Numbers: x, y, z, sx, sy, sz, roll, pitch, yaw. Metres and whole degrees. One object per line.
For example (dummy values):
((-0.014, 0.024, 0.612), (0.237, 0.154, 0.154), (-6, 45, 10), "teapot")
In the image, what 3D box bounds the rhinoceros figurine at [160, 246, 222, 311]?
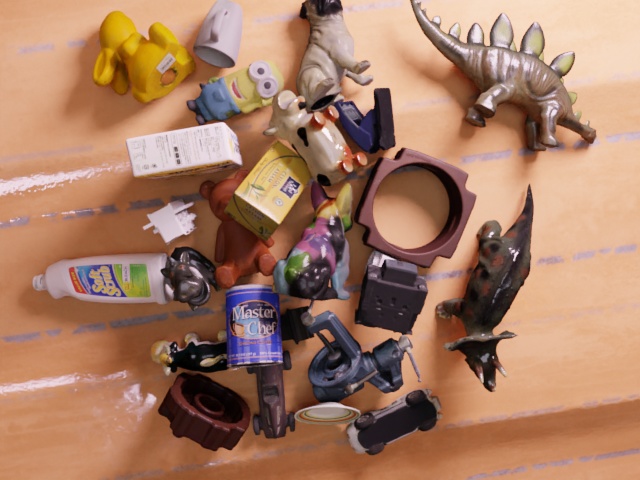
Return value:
((-0.237, 0.064, 0.982), (0.073, 0.190, 0.112), (-33, 114, -3), "rhinoceros figurine")

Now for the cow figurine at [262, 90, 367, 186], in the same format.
((-0.020, -0.184, 0.972), (0.127, 0.085, 0.195), (-31, 96, 42), "cow figurine")

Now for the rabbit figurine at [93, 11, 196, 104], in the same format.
((-0.340, -0.338, 0.988), (0.173, 0.122, 0.162), (44, 102, 8), "rabbit figurine")

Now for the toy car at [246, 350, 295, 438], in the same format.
((-0.096, 0.308, 1.069), (0.089, 0.053, 0.202), (-4, 102, -5), "toy car")

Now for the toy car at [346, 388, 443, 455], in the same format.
((0.152, 0.368, 1.094), (0.202, 0.056, 0.073), (-24, 90, -2), "toy car")

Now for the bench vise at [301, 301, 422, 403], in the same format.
((0.056, 0.214, 1.030), (0.224, 0.129, 0.240), (-27, 116, 20), "bench vise")

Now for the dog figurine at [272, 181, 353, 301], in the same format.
((-0.002, -0.003, 0.983), (0.109, 0.191, 0.219), (4, 87, 31), "dog figurine")

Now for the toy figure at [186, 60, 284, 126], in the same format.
((-0.156, -0.277, 1.004), (0.180, 0.089, 0.082), (-24, 127, 9), "toy figure")

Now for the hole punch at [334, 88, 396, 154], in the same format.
((0.088, -0.218, 1.001), (0.092, 0.142, 0.115), (-7, 102, 18), "hole punch")

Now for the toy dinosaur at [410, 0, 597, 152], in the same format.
((0.350, -0.309, 1.018), (0.471, 0.105, 0.198), (24, 86, -14), "toy dinosaur")

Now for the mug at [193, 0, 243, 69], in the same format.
((-0.182, -0.387, 0.983), (0.081, 0.109, 0.107), (14, 81, 1), "mug")

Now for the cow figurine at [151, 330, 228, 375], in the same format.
((-0.248, 0.225, 1.038), (0.167, 0.098, 0.068), (-4, 100, -4), "cow figurine")

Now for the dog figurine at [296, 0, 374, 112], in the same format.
((-0.008, -0.353, 1.005), (0.172, 0.121, 0.190), (-30, 82, -3), "dog figurine")

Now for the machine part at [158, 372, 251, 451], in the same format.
((-0.215, 0.323, 1.016), (0.179, 0.179, 0.056), (29, 97, -5), "machine part")

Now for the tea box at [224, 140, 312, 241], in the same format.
((-0.088, -0.093, 0.984), (0.098, 0.068, 0.170), (34, 49, -6), "tea box")

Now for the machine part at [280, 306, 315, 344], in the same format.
((-0.084, 0.179, 1.072), (0.139, 0.039, 0.084), (-11, 101, -3), "machine part")

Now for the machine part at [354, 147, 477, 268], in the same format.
((0.180, -0.061, 1.038), (0.201, 0.087, 0.201), (21, 94, -3), "machine part")

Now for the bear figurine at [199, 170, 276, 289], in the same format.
((-0.155, -0.026, 1.006), (0.120, 0.132, 0.195), (-13, 102, -3), "bear figurine")

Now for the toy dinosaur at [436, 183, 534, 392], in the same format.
((0.332, 0.079, 1.006), (0.131, 0.192, 0.404), (18, 96, -7), "toy dinosaur")

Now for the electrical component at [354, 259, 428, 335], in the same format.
((0.130, 0.100, 0.977), (0.115, 0.058, 0.134), (10, 116, -2), "electrical component")
